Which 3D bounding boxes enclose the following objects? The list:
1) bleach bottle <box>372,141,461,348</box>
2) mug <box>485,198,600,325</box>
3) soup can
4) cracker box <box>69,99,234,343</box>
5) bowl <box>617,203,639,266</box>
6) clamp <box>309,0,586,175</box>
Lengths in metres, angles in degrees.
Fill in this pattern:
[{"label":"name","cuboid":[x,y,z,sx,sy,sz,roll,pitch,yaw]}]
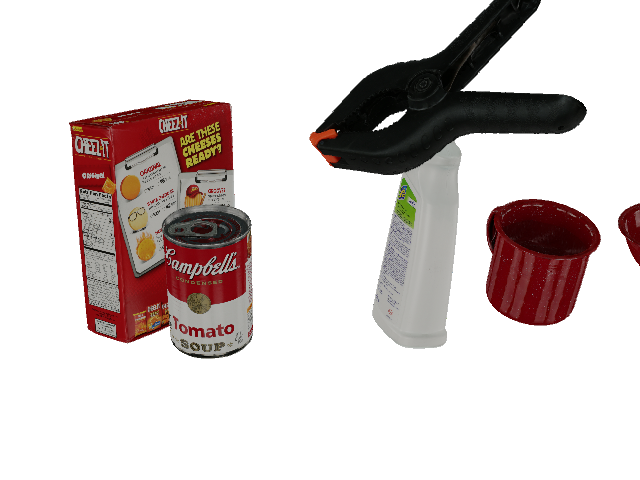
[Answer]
[{"label":"bleach bottle","cuboid":[0.116,-0.013,1.186,0.068,0.251,0.103,0,21,-23]},{"label":"mug","cuboid":[0.187,0.015,0.959,0.093,0.081,0.117,-16,40,-29]},{"label":"soup can","cuboid":[-0.087,0.032,0.830,0.068,0.102,0.068,0,28,0]},{"label":"cracker box","cuboid":[-0.163,-0.024,1.072,0.072,0.214,0.163,10,20,37]},{"label":"bowl","cuboid":[0.401,0.011,1.150,0.162,0.055,0.162,-1,26,0]},{"label":"clamp","cuboid":[0.077,-0.081,0.654,0.172,0.120,0.039,-31,-48,14]}]
